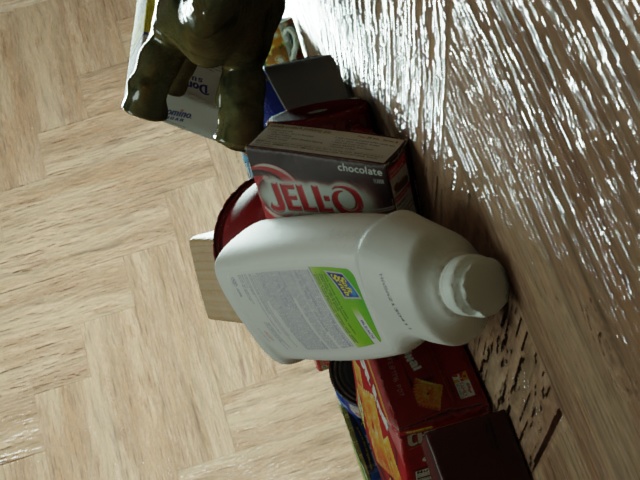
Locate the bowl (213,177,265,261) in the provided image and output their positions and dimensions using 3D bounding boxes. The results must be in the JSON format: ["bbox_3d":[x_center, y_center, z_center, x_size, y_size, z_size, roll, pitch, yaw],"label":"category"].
[{"bbox_3d":[-0.006,0.001,0.895,0.055,0.161,0.162,128,127,-61],"label":"bowl"}]

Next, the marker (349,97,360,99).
[{"bbox_3d":[0.039,-0.055,0.863,0.020,0.020,0.121,-119,11,-74],"label":"marker"}]

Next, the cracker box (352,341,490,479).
[{"bbox_3d":[0.069,0.119,0.809,0.213,0.072,0.164,78,174,-52],"label":"cracker box"}]

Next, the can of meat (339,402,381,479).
[{"bbox_3d":[0.071,0.181,0.981,0.057,0.084,0.102,75,176,-47],"label":"can of meat"}]

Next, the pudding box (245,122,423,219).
[{"bbox_3d":[0.012,-0.029,0.721,0.039,0.114,0.090,-53,-40,-40],"label":"pudding box"}]

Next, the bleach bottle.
[{"bbox_3d":[0.026,0.032,0.628,0.102,0.068,0.251,55,157,-16],"label":"bleach bottle"}]

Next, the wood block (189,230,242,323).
[{"bbox_3d":[-0.033,0.028,1.041,0.207,0.090,0.090,-1,105,55],"label":"wood block"}]

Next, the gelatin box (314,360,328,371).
[{"bbox_3d":[0.030,0.109,1.234,0.030,0.089,0.073,-110,4,-46],"label":"gelatin box"}]

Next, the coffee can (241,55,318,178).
[{"bbox_3d":[-0.029,-0.098,1.044,0.103,0.103,0.140,-140,33,-84],"label":"coffee can"}]

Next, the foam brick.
[{"bbox_3d":[0.099,0.149,0.648,0.051,0.053,0.078,82,171,-71],"label":"foam brick"}]

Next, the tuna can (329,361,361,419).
[{"bbox_3d":[0.052,0.121,0.970,0.034,0.086,0.086,74,177,-54],"label":"tuna can"}]

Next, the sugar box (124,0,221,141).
[{"bbox_3d":[-0.128,-0.177,0.996,0.048,0.093,0.176,-50,29,41],"label":"sugar box"}]

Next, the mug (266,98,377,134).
[{"bbox_3d":[0.012,-0.058,0.802,0.117,0.093,0.081,11,116,53],"label":"mug"}]
